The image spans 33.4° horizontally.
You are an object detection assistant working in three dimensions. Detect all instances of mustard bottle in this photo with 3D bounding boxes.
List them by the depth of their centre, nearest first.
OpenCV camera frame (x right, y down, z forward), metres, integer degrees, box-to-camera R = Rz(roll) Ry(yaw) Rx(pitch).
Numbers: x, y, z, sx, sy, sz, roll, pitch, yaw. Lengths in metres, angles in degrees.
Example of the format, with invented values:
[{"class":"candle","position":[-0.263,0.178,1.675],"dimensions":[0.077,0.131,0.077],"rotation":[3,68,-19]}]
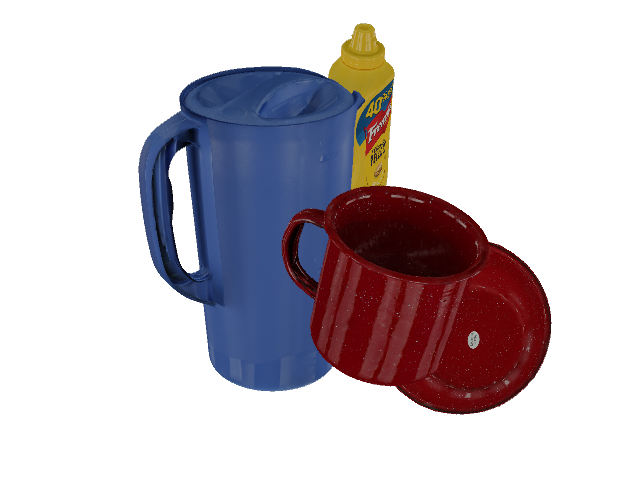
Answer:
[{"class":"mustard bottle","position":[0.037,-0.120,1.034],"dimensions":[0.058,0.192,0.096],"rotation":[21,42,22]}]

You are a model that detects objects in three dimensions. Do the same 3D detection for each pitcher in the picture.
[{"class":"pitcher","position":[-0.048,-0.004,0.835],"dimensions":[0.149,0.243,0.145],"rotation":[5,27,9]}]

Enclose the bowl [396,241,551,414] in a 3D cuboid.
[{"class":"bowl","position":[0.128,0.081,0.933],"dimensions":[0.162,0.162,0.055],"rotation":[0,7,-1]}]

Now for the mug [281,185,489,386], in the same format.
[{"class":"mug","position":[0.029,0.023,0.606],"dimensions":[0.117,0.081,0.093],"rotation":[23,35,15]}]
